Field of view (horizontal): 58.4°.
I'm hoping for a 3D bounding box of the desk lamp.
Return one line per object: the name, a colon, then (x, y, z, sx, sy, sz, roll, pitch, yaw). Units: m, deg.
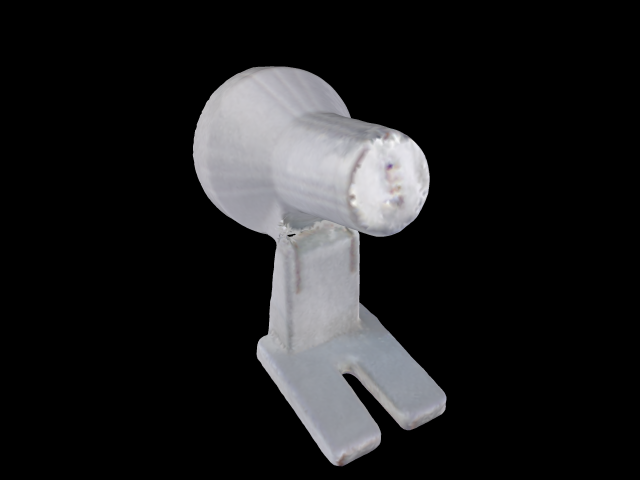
desk lamp: (0.004, 0.001, 0.400, 0.118, 0.214, 0.202, -20, 40, -25)
